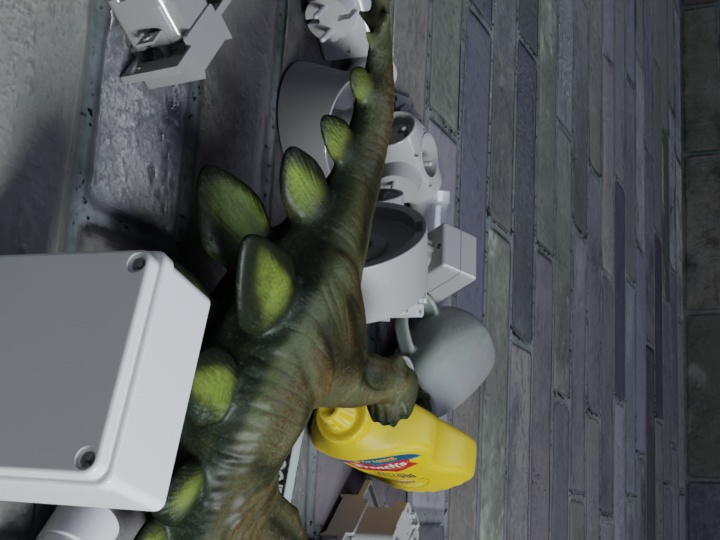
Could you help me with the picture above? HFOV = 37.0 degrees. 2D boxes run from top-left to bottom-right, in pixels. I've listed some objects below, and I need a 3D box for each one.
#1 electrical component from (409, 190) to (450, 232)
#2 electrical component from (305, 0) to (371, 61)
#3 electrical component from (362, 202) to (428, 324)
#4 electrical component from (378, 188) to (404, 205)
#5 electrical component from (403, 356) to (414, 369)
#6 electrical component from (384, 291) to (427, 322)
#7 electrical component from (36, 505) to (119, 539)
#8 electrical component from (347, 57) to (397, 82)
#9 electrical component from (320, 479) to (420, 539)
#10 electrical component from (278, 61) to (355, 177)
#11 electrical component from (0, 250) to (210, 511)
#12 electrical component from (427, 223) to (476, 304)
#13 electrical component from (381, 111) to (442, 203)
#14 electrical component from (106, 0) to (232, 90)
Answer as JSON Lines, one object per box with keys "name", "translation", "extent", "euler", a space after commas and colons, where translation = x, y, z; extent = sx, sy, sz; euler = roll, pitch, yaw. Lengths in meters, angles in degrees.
{"name": "electrical component", "translation": [0.065, -0.053, 1.021], "extent": [0.040, 0.040, 0.046], "euler": [-2, 95, -65]}
{"name": "electrical component", "translation": [-0.019, -0.204, 0.847], "extent": [0.075, 0.047, 0.083], "euler": [-59, 140, -49]}
{"name": "electrical component", "translation": [0.000, 0.000, 0.800], "extent": [0.108, 0.108, 0.060], "euler": [-55, 142, -53]}
{"name": "electrical component", "translation": [0.011, -0.038, 0.886], "extent": [0.055, 0.055, 0.047], "euler": [-37, 124, -61]}
{"name": "electrical component", "translation": [0.017, 0.091, 0.895], "extent": [0.040, 0.046, 0.040], "euler": [-3, 90, -65]}
{"name": "electrical component", "translation": [0.018, 0.020, 0.884], "extent": [0.081, 0.064, 0.042], "euler": [11, 79, -65]}
{"name": "electrical component", "translation": [-0.149, 0.145, 0.538], "extent": [0.065, 0.044, 0.044], "euler": [-65, 144, -53]}
{"name": "electrical component", "translation": [0.004, -0.158, 0.903], "extent": [0.046, 0.040, 0.040], "euler": [-54, 135, -45]}
{"name": "electrical component", "translation": [0.010, 0.209, 0.847], "extent": [0.081, 0.064, 0.042], "euler": [-59, 140, -51]}
{"name": "electrical component", "translation": [-0.024, -0.109, 0.834], "extent": [0.099, 0.064, 0.099], "euler": [-31, 127, -53]}
{"name": "electrical component", "translation": [-0.136, 0.050, 0.494], "extent": [0.056, 0.109, 0.108], "euler": [51, 43, -56]}
{"name": "electrical component", "translation": [0.056, -0.011, 0.973], "extent": [0.077, 0.066, 0.047], "euler": [23, 54, -28]}
{"name": "electrical component", "translation": [0.039, -0.087, 0.961], "extent": [0.077, 0.044, 0.079], "euler": [59, 36, -45]}
{"name": "electrical component", "translation": [-0.115, -0.149, 0.641], "extent": [0.063, 0.042, 0.081], "euler": [62, 34, -36]}
